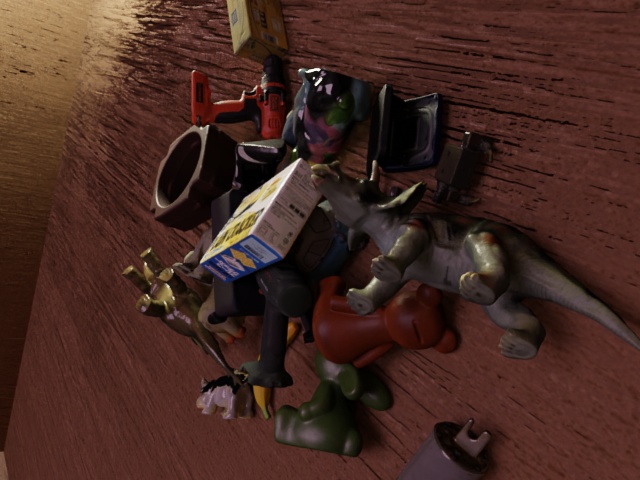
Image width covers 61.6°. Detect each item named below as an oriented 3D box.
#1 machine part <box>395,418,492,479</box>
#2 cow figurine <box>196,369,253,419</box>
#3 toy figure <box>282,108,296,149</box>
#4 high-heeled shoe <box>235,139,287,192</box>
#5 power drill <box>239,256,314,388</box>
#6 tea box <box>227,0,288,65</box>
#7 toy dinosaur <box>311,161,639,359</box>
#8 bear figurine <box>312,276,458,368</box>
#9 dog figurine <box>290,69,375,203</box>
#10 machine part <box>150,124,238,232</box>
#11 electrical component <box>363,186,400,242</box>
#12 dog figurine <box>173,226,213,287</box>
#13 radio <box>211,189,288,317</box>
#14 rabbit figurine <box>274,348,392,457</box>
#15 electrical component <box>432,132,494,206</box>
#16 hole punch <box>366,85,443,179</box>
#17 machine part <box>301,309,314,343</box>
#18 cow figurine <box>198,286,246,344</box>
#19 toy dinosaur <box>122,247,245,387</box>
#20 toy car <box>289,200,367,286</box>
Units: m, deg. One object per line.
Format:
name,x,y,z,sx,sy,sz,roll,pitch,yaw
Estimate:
machine part,0.137,0.315,0.681,0.079,0.079,0.243,52,124,42
cow figurine,-0.202,0.315,1.113,0.167,0.068,0.098,-9,72,47
toy figure,-0.020,-0.241,0.984,0.154,0.064,0.058,-59,7,20
high-heeled shoe,-0.113,-0.116,1.027,0.249,0.086,0.145,-154,54,-67
power drill,-0.077,0.124,0.882,0.232,0.086,0.207,-163,86,-68
tea box,-0.133,-0.459,1.131,0.068,0.098,0.169,-33,58,43
toy dinosaur,0.169,0.019,0.637,0.405,0.192,0.131,18,138,21
bear figurine,0.090,0.106,0.762,0.196,0.132,0.120,-20,109,20
dog figurine,0.004,-0.165,0.899,0.192,0.108,0.219,-135,56,-65
machine part,-0.265,-0.131,1.133,0.201,0.087,0.201,-25,51,41
electrical component,0.088,-0.040,0.824,0.063,0.021,0.094,14,85,20
dog figurine,-0.227,0.002,1.194,0.172,0.121,0.190,-10,54,61
radio,-0.130,0.028,1.019,0.073,0.131,0.229,-20,69,49
rabbit figurine,0.019,0.233,0.818,0.159,0.121,0.170,-15,58,46
electrical component,0.190,-0.091,0.713,0.078,0.045,0.102,-132,58,-77
hole punch,0.120,-0.157,0.789,0.116,0.092,0.142,168,105,-82
machine part,-0.030,0.110,0.940,0.084,0.039,0.139,106,146,-63
cow figurine,-0.176,0.091,1.061,0.085,0.127,0.195,-28,33,53
toy dinosaur,-0.297,0.149,1.155,0.105,0.198,0.472,-44,40,-5
toy car,-0.002,-0.003,0.888,0.161,0.103,0.109,-56,44,27
